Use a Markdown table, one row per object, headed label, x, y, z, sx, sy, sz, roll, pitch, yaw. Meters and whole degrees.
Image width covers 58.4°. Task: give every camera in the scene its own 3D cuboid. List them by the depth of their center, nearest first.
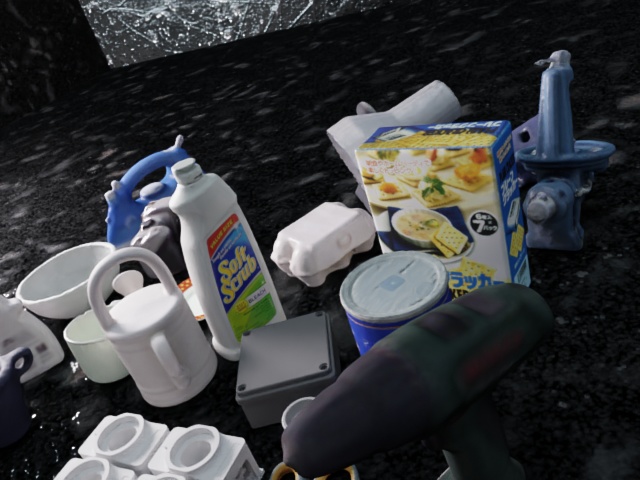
| label | x | y | z | sx | sy | sz | roll | pitch | yaw |
| --- | --- | --- | --- | --- | --- | --- | --- | --- | --- |
| camera | -0.237 | -0.020 | 0.988 | 0.136 | 0.101 | 0.143 | -10 | 30 | 14 |

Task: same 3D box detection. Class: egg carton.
| label | x | y | z | sx | sy | sz | roll | pitch | yaw |
| --- | --- | --- | --- | --- | --- | --- | --- | --- | --- |
| egg carton | 0.008 | 0.003 | 0.842 | 0.150 | 0.069 | 0.107 | -35 | 33 | -26 |

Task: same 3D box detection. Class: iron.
| label | x | y | z | sx | sy | sz | roll | pitch | yaw |
| --- | --- | --- | --- | --- | --- | --- | --- | --- | --- |
| iron | -0.332 | -0.092 | 1.121 | 0.118 | 0.142 | 0.259 | 13 | 42 | 43 |

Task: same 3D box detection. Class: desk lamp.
| label | x | y | z | sx | sy | sz | roll | pitch | yaw |
| --- | --- | --- | --- | --- | --- | --- | --- | --- | --- |
| desk lamp | 0.131 | -0.099 | 0.797 | 0.203 | 0.214 | 0.117 | -22 | 30 | -6 |

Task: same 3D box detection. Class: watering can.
| label | x | y | z | sx | sy | sz | roll | pitch | yaw |
| --- | --- | --- | --- | --- | --- | --- | --- | --- | --- |
| watering can | -0.209 | 0.094 | 0.684 | 0.172 | 0.194 | 0.101 | 10 | 40 | 40 |

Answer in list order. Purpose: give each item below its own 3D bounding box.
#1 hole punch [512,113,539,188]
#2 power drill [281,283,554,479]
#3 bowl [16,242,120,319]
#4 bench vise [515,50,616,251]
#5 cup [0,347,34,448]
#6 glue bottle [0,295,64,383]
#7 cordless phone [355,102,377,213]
| label | x | y | z | sx | sy | sz | roll | pitch | yaw |
| --- | --- | --- | --- | --- | --- | --- | --- | --- | --- |
| hole punch | 0.329 | -0.145 | 0.887 | 0.101 | 0.091 | 0.108 | -10 | 31 | 15 |
| power drill | 0.091 | 0.143 | 0.419 | 0.230 | 0.209 | 0.075 | -35 | 34 | -27 |
| bowl | -0.398 | 0.077 | 0.941 | 0.167 | 0.075 | 0.167 | -14 | 30 | 8 |
| bench vise | 0.305 | -0.109 | 0.709 | 0.121 | 0.220 | 0.207 | -7 | 31 | 19 |
| cup | -0.395 | 0.200 | 0.713 | 0.091 | 0.095 | 0.118 | 5 | 37 | 35 |
| glue bottle | -0.431 | 0.116 | 0.794 | 0.078 | 0.173 | 0.037 | -29 | 31 | -18 |
| cordless phone | 0.091 | -0.146 | 0.929 | 0.094 | 0.185 | 0.147 | -23 | 30 | -8 |
